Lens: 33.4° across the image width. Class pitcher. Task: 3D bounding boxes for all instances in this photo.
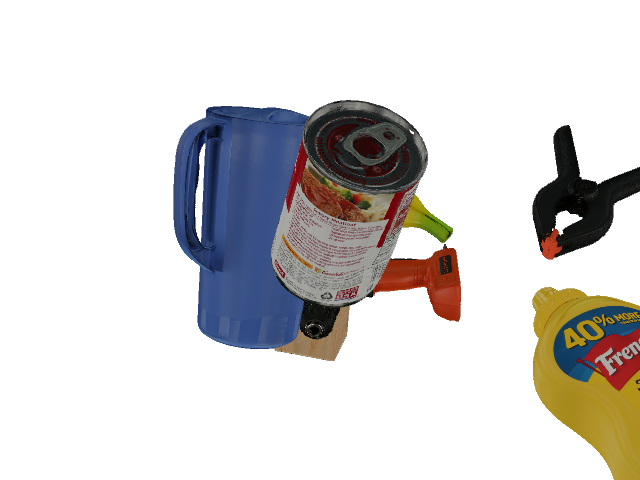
[{"bbox_3d":[-0.072,-0.016,1.100,0.149,0.243,0.145,7,12,2],"label":"pitcher"}]

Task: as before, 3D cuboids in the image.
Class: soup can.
[{"bbox_3d":[0.014,-0.018,0.596,0.068,0.068,0.102,0,-40,-16],"label":"soup can"}]

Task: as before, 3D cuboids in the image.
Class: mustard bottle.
[{"bbox_3d":[0.180,0.083,0.621,0.096,0.058,0.192,-16,34,-15],"label":"mustard bottle"}]

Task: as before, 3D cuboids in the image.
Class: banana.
[{"bbox_3d":[0.037,-0.043,0.811,0.069,0.037,0.198,41,5,-22],"label":"banana"}]

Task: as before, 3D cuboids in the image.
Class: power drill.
[{"bbox_3d":[0.068,0.057,1.240,0.187,0.057,0.184,1,28,5],"label":"power drill"}]

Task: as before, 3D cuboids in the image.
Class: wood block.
[{"bbox_3d":[-0.005,0.049,1.480,0.090,0.206,0.090,9,22,10],"label":"wood block"}]

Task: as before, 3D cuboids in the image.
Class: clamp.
[{"bbox_3d":[0.260,-0.052,1.086,0.120,0.039,0.171,29,54,31],"label":"clamp"}]
